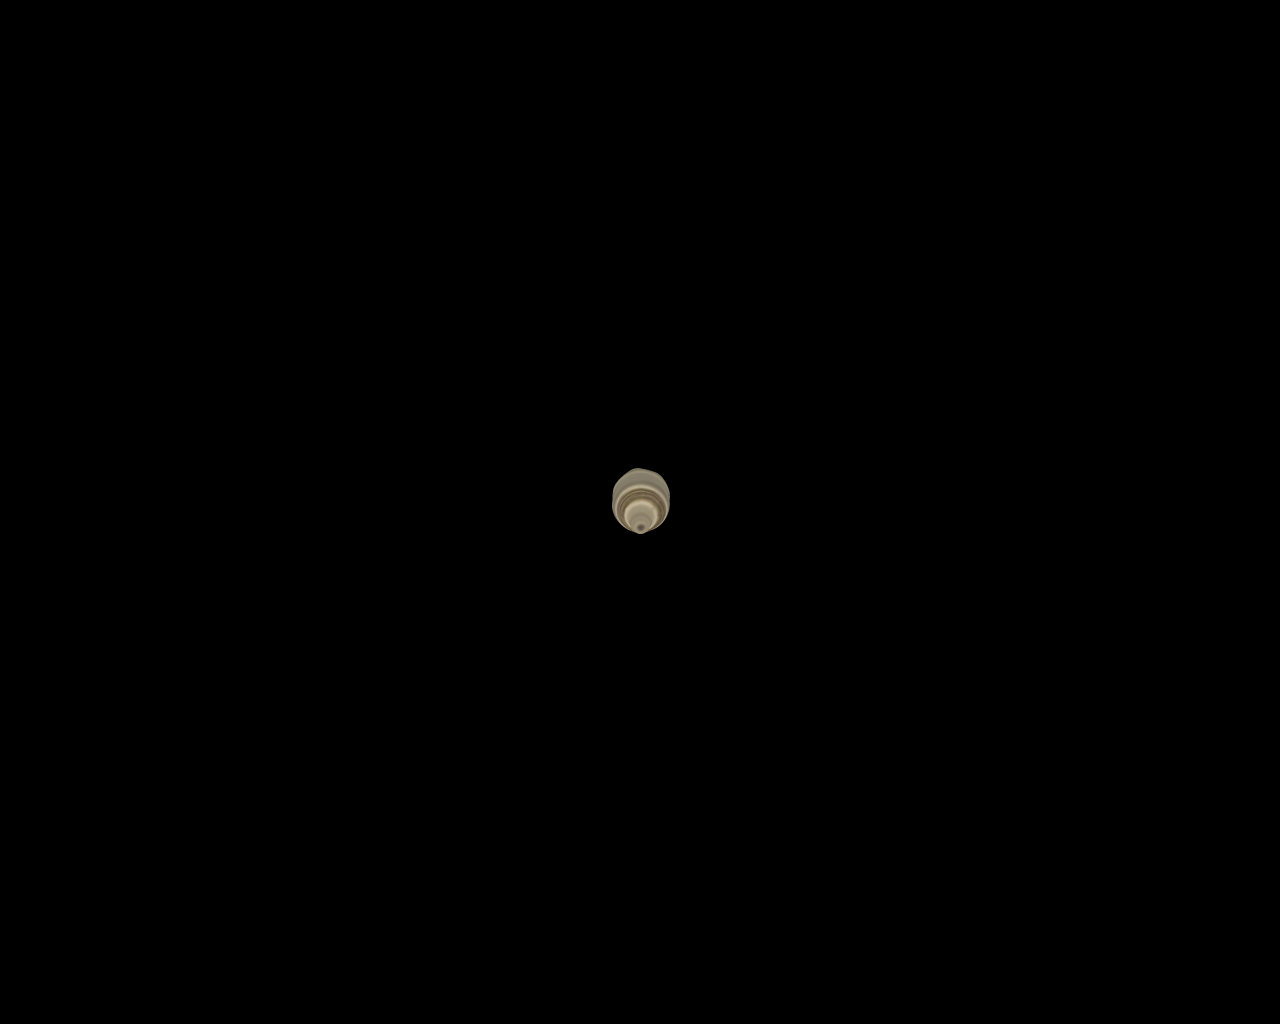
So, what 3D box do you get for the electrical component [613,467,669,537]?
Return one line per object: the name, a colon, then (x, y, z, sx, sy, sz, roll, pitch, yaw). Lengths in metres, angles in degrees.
electrical component: (0.001, -0.003, 0.650, 0.035, 0.035, 0.061, 0, 23, 0)
